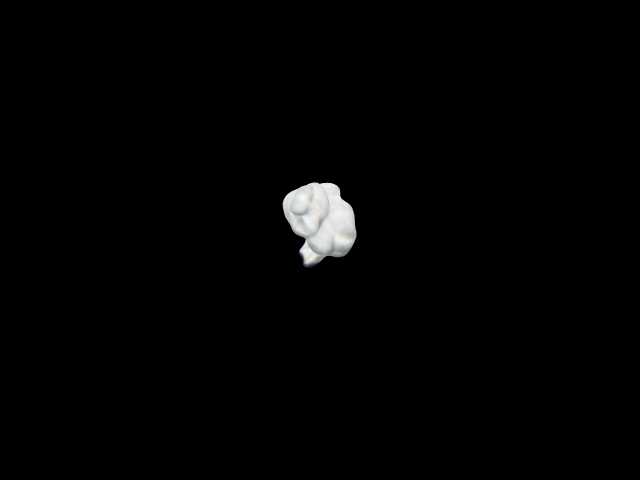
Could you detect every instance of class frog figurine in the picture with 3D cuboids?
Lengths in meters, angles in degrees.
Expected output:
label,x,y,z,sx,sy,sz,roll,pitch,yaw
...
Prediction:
label,x,y,z,sx,sy,sz,roll,pitch,yaw
frog figurine,0.003,-0.043,0.850,0.123,0.140,0.156,10,-35,7
